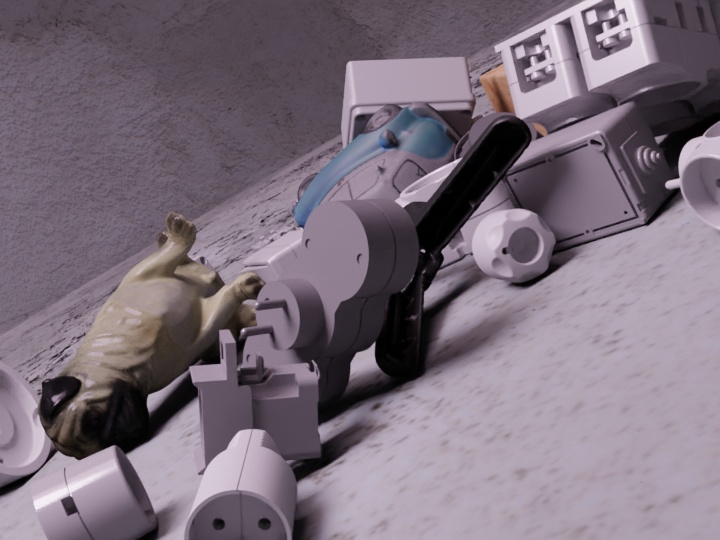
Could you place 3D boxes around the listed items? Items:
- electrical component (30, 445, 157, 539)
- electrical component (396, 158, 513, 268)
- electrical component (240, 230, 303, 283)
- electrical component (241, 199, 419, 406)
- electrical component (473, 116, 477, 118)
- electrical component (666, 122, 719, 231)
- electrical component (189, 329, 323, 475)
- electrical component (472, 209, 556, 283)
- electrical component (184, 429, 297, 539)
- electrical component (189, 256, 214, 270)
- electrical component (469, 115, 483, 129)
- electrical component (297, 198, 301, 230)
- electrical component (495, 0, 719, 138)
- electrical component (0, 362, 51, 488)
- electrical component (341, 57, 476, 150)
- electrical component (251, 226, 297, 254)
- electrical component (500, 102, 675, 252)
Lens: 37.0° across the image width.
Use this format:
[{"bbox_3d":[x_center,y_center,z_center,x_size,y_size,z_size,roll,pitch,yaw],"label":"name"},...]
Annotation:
[{"bbox_3d":[-0.140,0.126,0.570,0.047,0.055,0.055,-27,10,-7],"label":"electrical component"},{"bbox_3d":[0.068,-0.043,0.795,0.095,0.059,0.053,-25,11,22],"label":"electrical component"},{"bbox_3d":[-0.051,0.007,0.875,0.061,0.061,0.096,-33,11,-18],"label":"electrical component"},{"bbox_3d":[-0.030,0.023,0.573,0.074,0.052,0.138,-6,-44,-43],"label":"electrical component"},{"bbox_3d":[0.113,-0.114,1.035,0.055,0.055,0.047,-23,16,34],"label":"electrical component"},{"bbox_3d":[0.192,-0.055,0.553,0.077,0.044,0.079,-35,11,-27],"label":"electrical component"},{"bbox_3d":[-0.051,0.072,0.536,0.064,0.081,0.042,-4,7,-12],"label":"electrical component"},{"bbox_3d":[0.088,-0.015,0.651,0.043,0.043,0.062,-32,10,-12],"label":"electrical component"},{"bbox_3d":[-0.049,0.100,0.471,0.043,0.043,0.081,-29,10,5],"label":"electrical component"},{"bbox_3d":[-0.172,0.045,0.980,0.057,0.078,0.113,-25,11,38],"label":"electrical component"},{"bbox_3d":[0.117,-0.110,0.976,0.048,0.062,0.048,-29,10,6],"label":"electrical component"},{"bbox_3d":[-0.020,-0.048,1.006,0.051,0.080,0.080,-19,14,27],"label":"electrical component"},{"bbox_3d":[0.193,-0.132,0.709,0.186,0.060,0.105,-6,-10,-44],"label":"electrical component"},{"bbox_3d":[-0.316,0.133,0.882,0.060,0.108,0.108,-32,9,20],"label":"electrical component"},{"bbox_3d":[0.040,-0.135,0.959,0.109,0.056,0.108,-3,-26,-6],"label":"electrical component"},{"bbox_3d":[-0.064,-0.005,0.967,0.042,0.063,0.081,-31,10,-14],"label":"electrical component"},{"bbox_3d":[0.144,-0.058,0.652,0.096,0.061,0.061,-19,15,45],"label":"electrical component"}]
